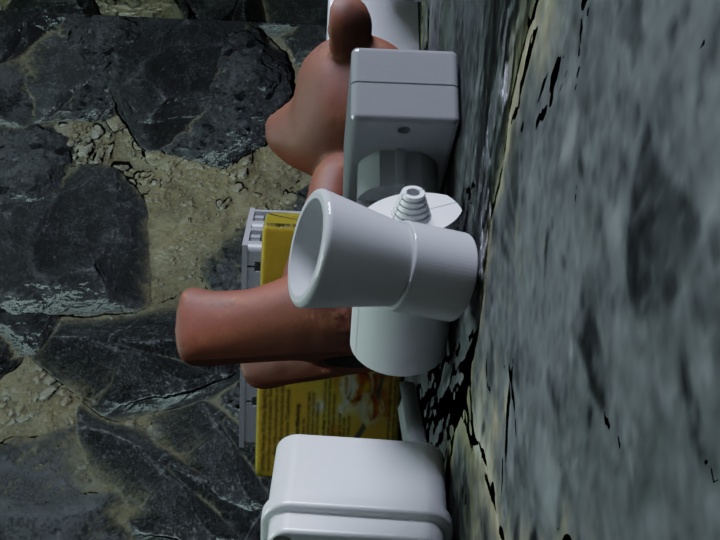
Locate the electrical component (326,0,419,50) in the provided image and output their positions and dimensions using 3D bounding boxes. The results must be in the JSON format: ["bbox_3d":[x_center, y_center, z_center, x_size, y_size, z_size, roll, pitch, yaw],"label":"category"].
[{"bbox_3d":[0.005,-0.128,0.720,0.113,0.057,0.078,96,175,-57],"label":"electrical component"}]

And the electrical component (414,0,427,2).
[{"bbox_3d":[0.026,-0.147,0.519,0.061,0.035,0.035,-95,7,-53],"label":"electrical component"}]

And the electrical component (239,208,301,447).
[{"bbox_3d":[-0.072,0.050,0.954,0.105,0.060,0.186,-95,8,-70],"label":"electrical component"}]

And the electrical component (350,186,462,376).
[{"bbox_3d":[0.019,0.001,0.455,0.043,0.043,0.081,-91,4,-52],"label":"electrical component"}]

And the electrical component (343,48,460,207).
[{"bbox_3d":[0.017,-0.047,0.496,0.083,0.047,0.075,98,173,-66],"label":"electrical component"}]

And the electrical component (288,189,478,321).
[{"bbox_3d":[0.011,-0.002,0.401,0.044,0.065,0.044,-169,90,-71],"label":"electrical component"}]

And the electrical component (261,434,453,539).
[{"bbox_3d":[-0.003,0.134,0.473,0.057,0.078,0.113,-87,0,-59],"label":"electrical component"}]
